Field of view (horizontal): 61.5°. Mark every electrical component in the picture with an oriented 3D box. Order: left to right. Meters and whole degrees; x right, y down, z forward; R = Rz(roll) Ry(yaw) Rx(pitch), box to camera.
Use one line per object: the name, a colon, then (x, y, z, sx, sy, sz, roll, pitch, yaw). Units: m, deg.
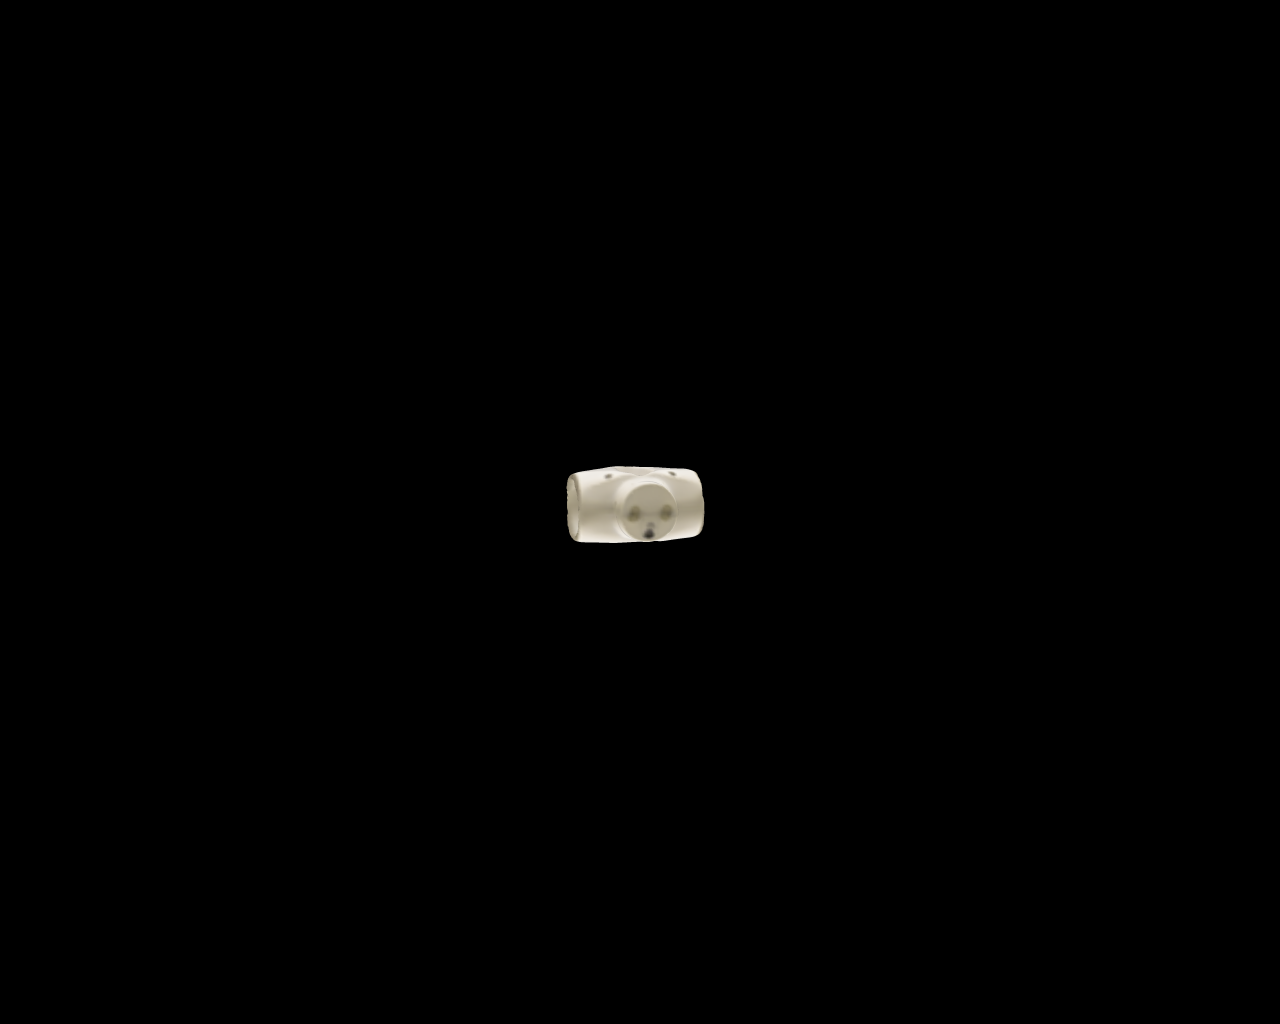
electrical component: (0.001, -0.003, 0.650, 0.077, 0.043, 0.079, -2, 8, -14)
